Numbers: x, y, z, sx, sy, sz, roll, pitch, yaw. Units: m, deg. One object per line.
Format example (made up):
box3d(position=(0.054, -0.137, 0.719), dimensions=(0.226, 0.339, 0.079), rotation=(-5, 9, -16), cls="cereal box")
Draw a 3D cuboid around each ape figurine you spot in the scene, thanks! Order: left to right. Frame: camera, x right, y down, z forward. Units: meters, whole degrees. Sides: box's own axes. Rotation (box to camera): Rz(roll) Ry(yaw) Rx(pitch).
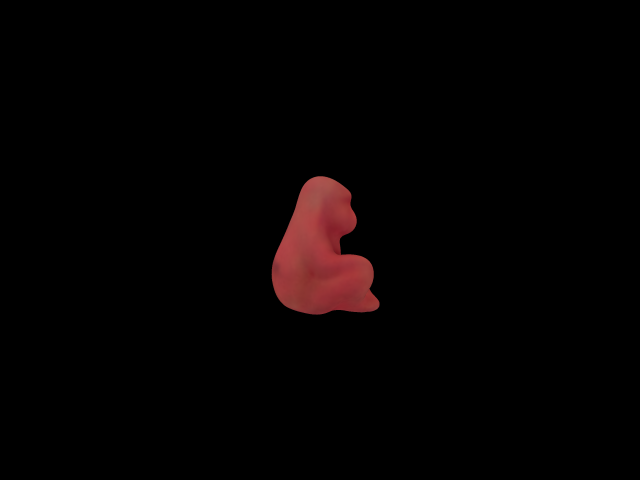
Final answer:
box3d(position=(0.004, 0.001, 0.400), dimensions=(0.076, 0.092, 0.077), rotation=(-1, 19, -2), cls="ape figurine")
